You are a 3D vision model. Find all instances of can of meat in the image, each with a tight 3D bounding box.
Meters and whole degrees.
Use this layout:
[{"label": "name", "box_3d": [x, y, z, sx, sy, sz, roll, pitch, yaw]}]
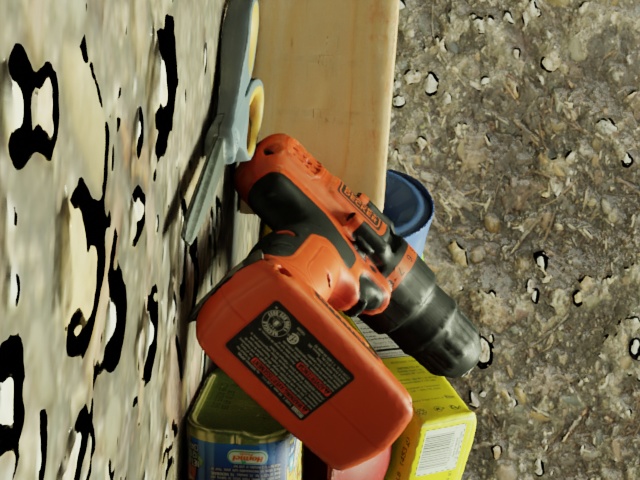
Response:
[{"label": "can of meat", "box_3d": [-0.036, 0.117, 0.540, 0.102, 0.057, 0.084, -75, 167, -76]}]

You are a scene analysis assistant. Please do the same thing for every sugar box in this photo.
[{"label": "sugar box", "box_3d": [0.033, 0.098, 0.693, 0.176, 0.048, 0.093, 49, -44, 50]}]

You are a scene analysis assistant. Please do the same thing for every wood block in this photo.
[{"label": "wood block", "box_3d": [0.003, -0.121, 0.669, 0.091, 0.090, 0.206, -69, 164, -80]}]

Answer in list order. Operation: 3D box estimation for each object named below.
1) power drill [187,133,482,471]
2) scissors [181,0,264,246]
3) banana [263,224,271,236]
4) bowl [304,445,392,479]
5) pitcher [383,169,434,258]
[{"label": "power drill", "box_3d": [0.015, 0.038, 0.558, 0.057, 0.184, 0.187, -44, -171, 19]}, {"label": "scissors", "box_3d": [-0.045, -0.066, 0.505, 0.201, 0.016, 0.096, -75, 167, -76]}, {"label": "banana", "box_3d": [-0.015, -0.013, 0.817, 0.069, 0.037, 0.197, 47, 41, -36]}, {"label": "bowl", "box_3d": [0.000, 0.107, 0.639, 0.162, 0.055, 0.162, 176, -90, -68]}, {"label": "pitcher", "box_3d": [0.017, 0.062, 0.962, 0.145, 0.149, 0.243, 46, -39, 43]}]
